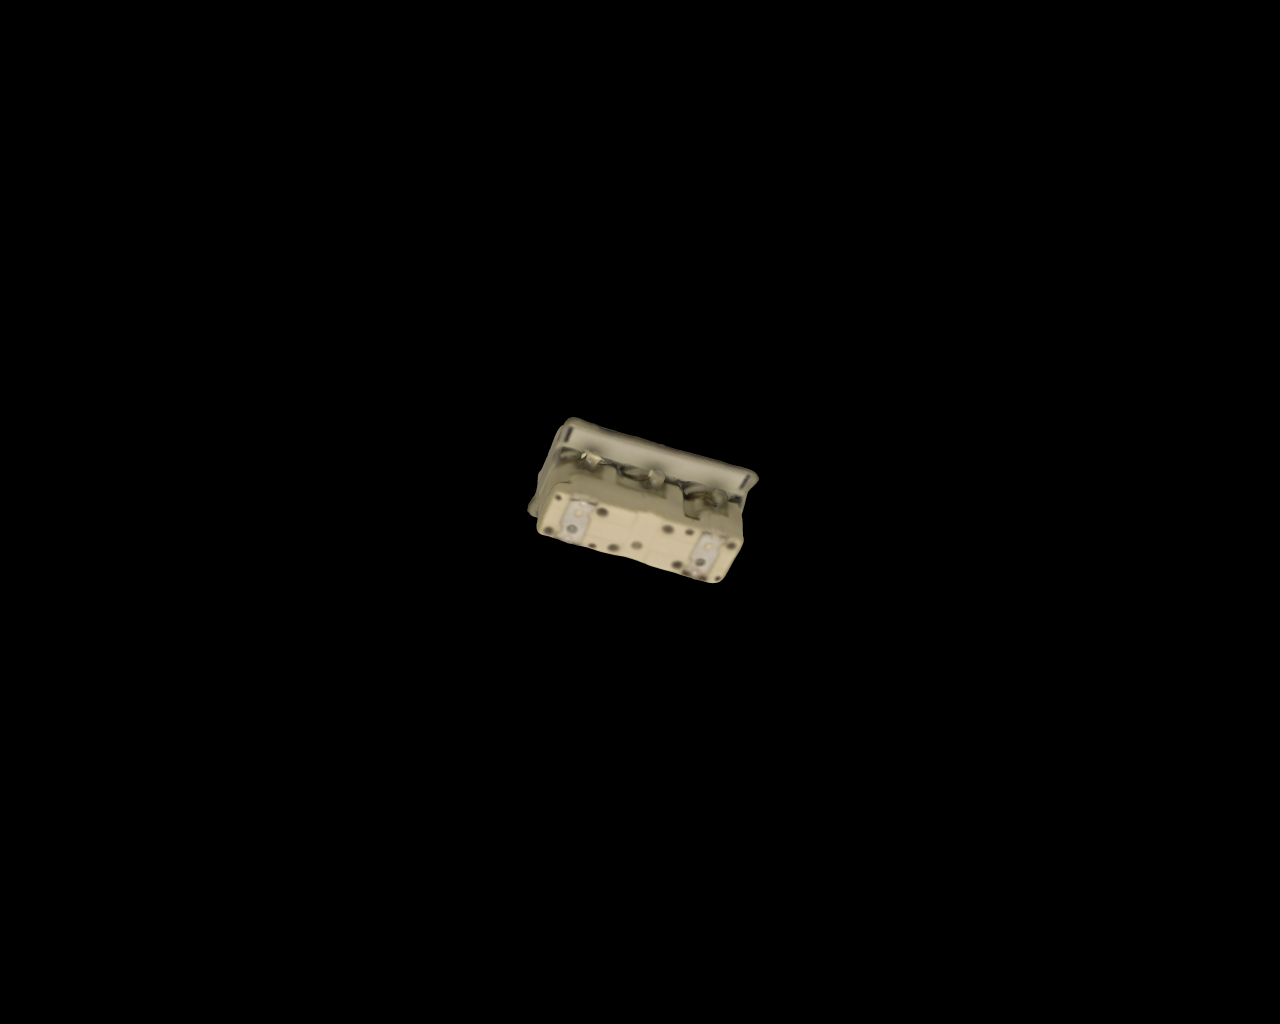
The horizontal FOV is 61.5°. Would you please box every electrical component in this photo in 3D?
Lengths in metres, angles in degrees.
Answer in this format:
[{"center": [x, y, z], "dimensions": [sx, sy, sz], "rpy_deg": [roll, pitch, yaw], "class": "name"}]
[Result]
[{"center": [0.001, -0.003, 0.650], "dimensions": [0.121, 0.078, 0.063], "rpy_deg": [17, 39, -14], "class": "electrical component"}]
